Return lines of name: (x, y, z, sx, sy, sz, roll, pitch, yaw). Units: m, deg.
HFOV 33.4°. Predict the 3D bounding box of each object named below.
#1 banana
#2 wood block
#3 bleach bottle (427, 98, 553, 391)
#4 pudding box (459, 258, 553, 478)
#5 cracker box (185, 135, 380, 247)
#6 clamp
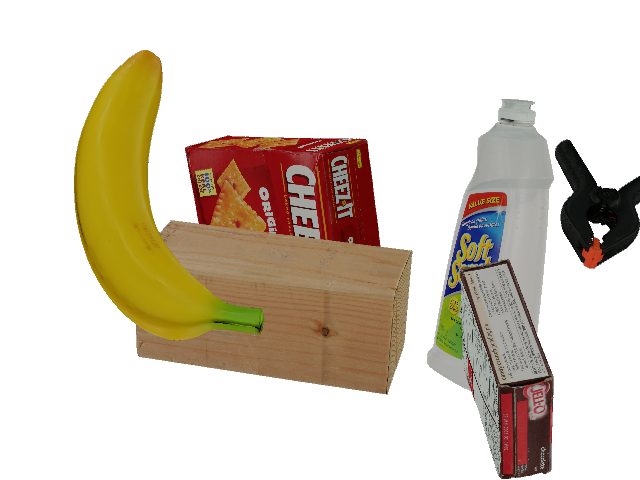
banana: (-0.091, -0.020, 0.543, 0.069, 0.198, 0.037, -13, -35, -17)
wood block: (-0.037, 0.052, 0.862, 0.206, 0.091, 0.090, 8, 24, 11)
bleach bottle: (0.152, 0.002, 0.931, 0.068, 0.251, 0.103, -2, 14, -28)
pudding box: (0.120, 0.082, 0.692, 0.039, 0.090, 0.113, -10, 40, -2)
cracker box: (-0.040, -0.020, 1.086, 0.071, 0.164, 0.214, -21, 19, -39)
clamp: (0.285, -0.043, 1.109, 0.120, 0.039, 0.171, 17, 45, 20)
